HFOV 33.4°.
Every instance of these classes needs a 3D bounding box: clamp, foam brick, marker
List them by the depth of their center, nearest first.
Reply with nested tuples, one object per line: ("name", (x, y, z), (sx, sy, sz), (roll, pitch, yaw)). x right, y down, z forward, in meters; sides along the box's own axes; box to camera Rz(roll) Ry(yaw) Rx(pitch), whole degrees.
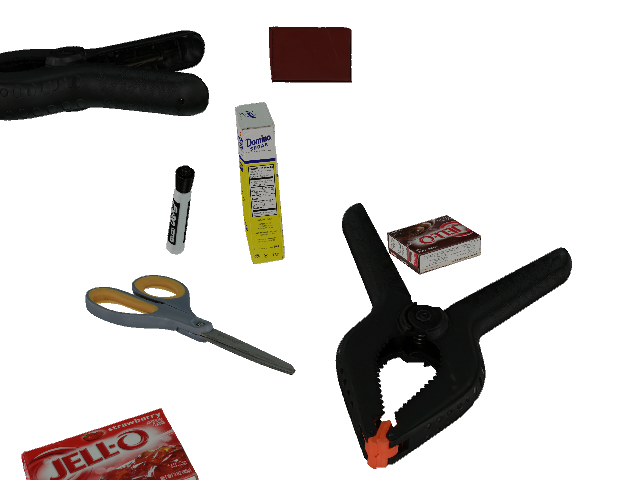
("clamp", (-0.148, -0.104, 0.668), (0.171, 0.039, 0.120), (1, 20, 2))
("clamp", (0.059, 0.055, 0.703), (0.165, 0.036, 0.209), (17, 47, 20))
("foam brick", (-0.010, -0.179, 1.026), (0.078, 0.051, 0.053), (0, 13, -4))
("marker", (-0.142, -0.031, 1.082), (0.020, 0.020, 0.121), (0, -40, -14))

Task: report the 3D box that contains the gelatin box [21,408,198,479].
("gelatin box", (-0.122, 0.138, 0.618), (0.089, 0.030, 0.073), (-15, 27, -19))

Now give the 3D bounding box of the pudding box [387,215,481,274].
("pudding box", (0.170, 0.005, 1.598), (0.113, 0.039, 0.090), (-18, 28, -22))

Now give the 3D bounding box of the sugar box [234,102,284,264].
("sugar box", (-0.075, -0.070, 1.299), (0.048, 0.176, 0.093), (-9, 25, -6))

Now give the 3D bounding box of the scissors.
("scissors", (-0.098, 0.065, 0.884), (0.202, 0.016, 0.096), (13, 23, 17))
